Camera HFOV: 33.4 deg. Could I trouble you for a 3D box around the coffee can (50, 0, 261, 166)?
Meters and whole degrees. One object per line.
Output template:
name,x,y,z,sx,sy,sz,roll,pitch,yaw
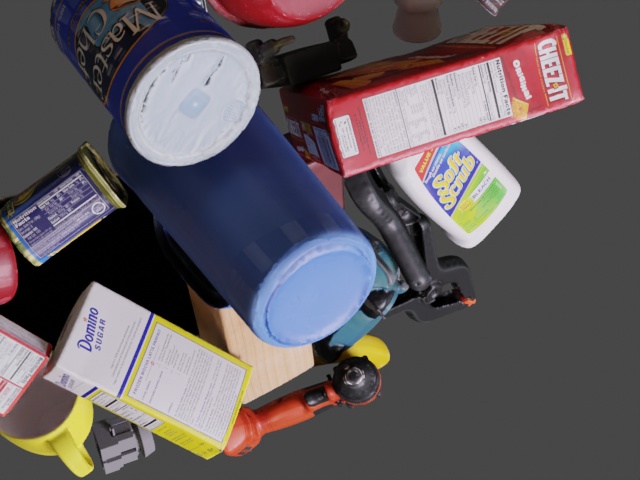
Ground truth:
coffee can,-0.121,-0.134,0.773,0.102,0.140,0.103,-23,140,-22

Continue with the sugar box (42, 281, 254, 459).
sugar box,-0.155,0.121,0.979,0.176,0.093,0.048,30,144,-16

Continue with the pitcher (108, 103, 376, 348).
pitcher,-0.064,-0.020,0.851,0.145,0.243,0.149,-38,141,-3

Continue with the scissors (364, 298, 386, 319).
scissors,-0.006,0.001,0.978,0.016,0.202,0.096,-27,117,-22

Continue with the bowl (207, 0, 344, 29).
bowl,-0.015,-0.228,0.844,0.161,0.055,0.162,-23,139,-22

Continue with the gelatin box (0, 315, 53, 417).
gelatin box,-0.289,0.101,0.924,0.089,0.030,0.073,34,105,-20

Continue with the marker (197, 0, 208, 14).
marker,-0.100,-0.194,0.832,0.020,0.020,0.121,-28,141,-17

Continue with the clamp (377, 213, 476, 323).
clamp,0.124,0.045,1.252,0.209,0.036,0.165,7,122,-47

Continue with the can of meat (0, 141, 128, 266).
can of meat,-0.203,-0.029,0.845,0.084,0.102,0.057,-37,102,-1

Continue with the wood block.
wood block,-0.073,0.055,1.046,0.090,0.091,0.206,-27,141,-18

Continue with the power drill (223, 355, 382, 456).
power drill,-0.021,0.180,1.170,0.187,0.057,0.184,-20,167,1

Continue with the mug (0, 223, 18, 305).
mug,-0.291,0.028,0.835,0.081,0.093,0.117,-17,144,-35

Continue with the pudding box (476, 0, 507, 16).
pudding box,0.150,-0.268,0.959,0.090,0.039,0.113,-51,142,13

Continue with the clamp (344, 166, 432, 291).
clamp,0.064,-0.028,1.063,0.039,0.120,0.171,-32,133,15

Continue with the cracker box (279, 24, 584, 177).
cracker box,0.088,-0.126,0.912,0.213,0.164,0.072,-19,105,-10

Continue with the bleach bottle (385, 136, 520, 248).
bleach bottle,0.112,-0.080,1.098,0.102,0.068,0.250,-48,140,9

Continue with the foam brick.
foam brick,-0.011,-0.062,1.015,0.051,0.053,0.078,-25,139,-20

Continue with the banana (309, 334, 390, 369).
banana,0.024,0.136,1.256,0.197,0.037,0.070,13,118,-47
